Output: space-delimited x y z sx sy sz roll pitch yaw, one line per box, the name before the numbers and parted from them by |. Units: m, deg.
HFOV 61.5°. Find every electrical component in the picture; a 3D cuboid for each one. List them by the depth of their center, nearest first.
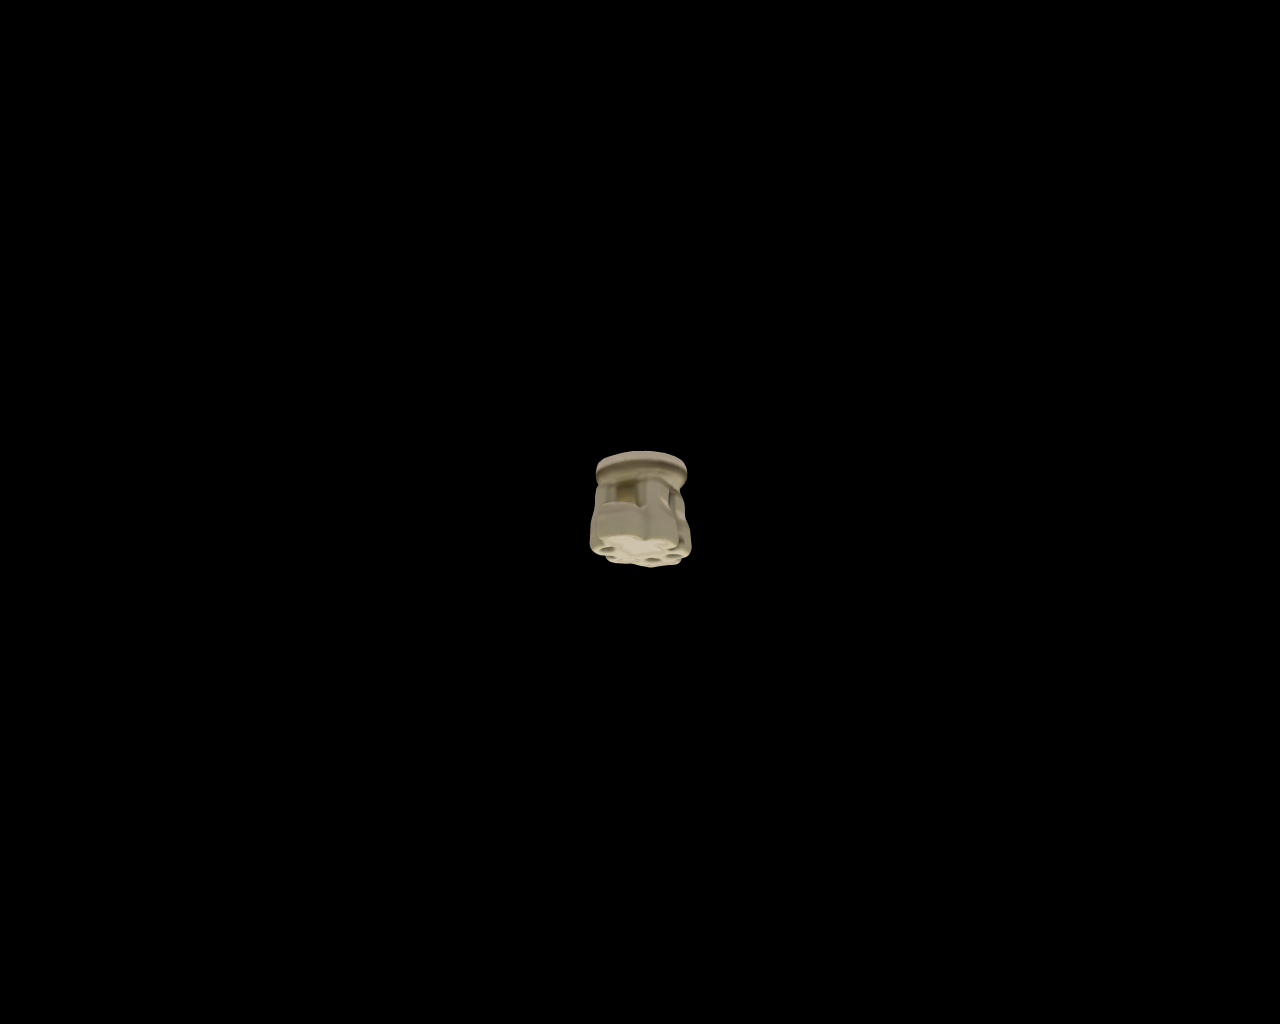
electrical component | 0.001 -0.003 0.650 0.058 0.057 0.078 -8 -20 22
